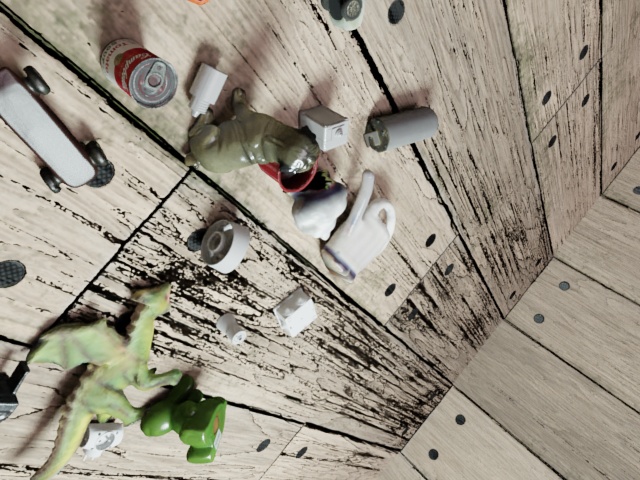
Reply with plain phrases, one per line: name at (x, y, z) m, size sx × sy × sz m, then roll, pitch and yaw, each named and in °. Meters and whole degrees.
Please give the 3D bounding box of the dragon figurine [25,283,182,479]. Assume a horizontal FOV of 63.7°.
dragon figurine at (-0.413, 0.240, 0.921) m, size 0.415 × 0.123 × 0.238 m, roll -43°, pitch 123°, yaw -18°

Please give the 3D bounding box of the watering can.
watering can at (0.087, -0.020, 1.211) m, size 0.225 × 0.105 × 0.342 m, roll -48°, pitch 152°, yaw -6°

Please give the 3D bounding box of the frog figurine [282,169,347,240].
frog figurine at (0.003, -0.055, 1.098) m, size 0.140 × 0.123 × 0.156 m, roll -47°, pitch 135°, yaw -39°
